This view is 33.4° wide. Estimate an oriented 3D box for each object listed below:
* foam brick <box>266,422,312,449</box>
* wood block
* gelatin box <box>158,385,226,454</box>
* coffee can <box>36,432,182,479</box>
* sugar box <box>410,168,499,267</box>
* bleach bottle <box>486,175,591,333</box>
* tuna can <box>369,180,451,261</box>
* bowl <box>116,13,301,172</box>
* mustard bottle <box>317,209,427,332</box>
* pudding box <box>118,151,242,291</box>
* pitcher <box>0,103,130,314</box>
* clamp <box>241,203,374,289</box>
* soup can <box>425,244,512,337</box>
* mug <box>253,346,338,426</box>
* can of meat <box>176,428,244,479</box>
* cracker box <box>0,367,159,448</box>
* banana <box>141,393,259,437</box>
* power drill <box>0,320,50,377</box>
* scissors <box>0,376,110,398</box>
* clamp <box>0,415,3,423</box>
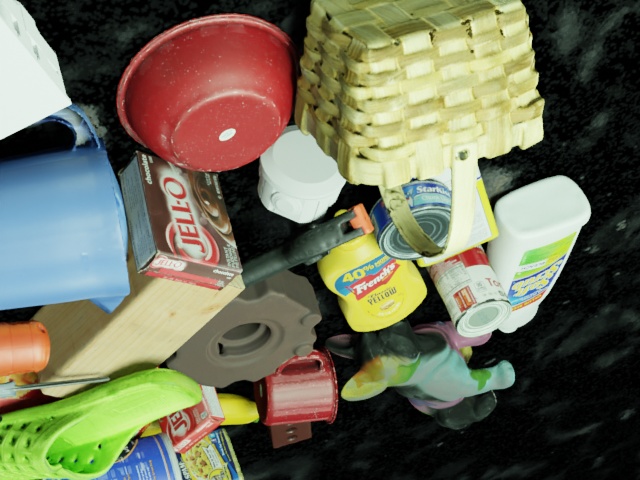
[{"bbox_3d":[-0.044,0.217,1.338,0.053,0.051,0.078,-16,145,-8],"label":"foam brick"},{"bbox_3d":[-0.181,0.063,1.025,0.206,0.091,0.090,-41,140,26],"label":"wood block"},{"bbox_3d":[-0.151,0.185,1.203,0.073,0.089,0.030,-40,144,24],"label":"gelatin box"},{"bbox_3d":[-0.225,0.273,1.147,0.140,0.103,0.103,-11,144,-20],"label":"coffee can"},{"bbox_3d":[0.119,-0.046,1.082,0.093,0.048,0.176,-23,142,4],"label":"sugar box"},{"bbox_3d":[0.239,0.033,1.238,0.102,0.068,0.251,-20,148,-10],"label":"bleach bottle"},{"bbox_3d":[0.093,-0.018,1.038,0.086,0.034,0.086,-11,144,-8],"label":"tuna can"},{"bbox_3d":[-0.084,-0.107,0.883,0.162,0.055,0.162,-14,145,-11],"label":"bowl"},{"bbox_3d":[0.049,0.025,1.126,0.096,0.058,0.191,-26,144,2],"label":"mustard bottle"},{"bbox_3d":[-0.123,-0.016,0.932,0.089,0.113,0.039,16,133,-42],"label":"pudding box"},{"bbox_3d":[-0.280,-0.011,0.859,0.242,0.149,0.145,-9,159,-12],"label":"pitcher"},{"bbox_3d":[-0.007,0.001,1.017,0.172,0.039,0.120,-22,-170,39],"label":"clamp"},{"bbox_3d":[0.162,0.048,1.179,0.068,0.102,0.068,-14,144,-11],"label":"soup can"},{"bbox_3d":[-0.029,0.167,1.247,0.081,0.093,0.117,-4,142,-16],"label":"mug"},{"bbox_3d":[-0.146,0.292,1.340,0.083,0.102,0.057,-14,143,-15],"label":"can of meat"},{"bbox_3d":[-0.296,0.193,1.152,0.213,0.072,0.164,8,136,-37],"label":"cracker box"},{"bbox_3d":[-0.149,0.214,1.289,0.197,0.037,0.070,1,138,-29],"label":"banana"},{"bbox_3d":[-0.342,0.103,0.941,0.184,0.057,0.188,-2,177,-23],"label":"power drill"},{"bbox_3d":[-0.304,0.138,0.977,0.201,0.016,0.096,-1,174,-41],"label":"scissors"},{"bbox_3d":[-0.404,0.205,1.026,0.210,0.036,0.165,16,113,12],"label":"clamp"}]
